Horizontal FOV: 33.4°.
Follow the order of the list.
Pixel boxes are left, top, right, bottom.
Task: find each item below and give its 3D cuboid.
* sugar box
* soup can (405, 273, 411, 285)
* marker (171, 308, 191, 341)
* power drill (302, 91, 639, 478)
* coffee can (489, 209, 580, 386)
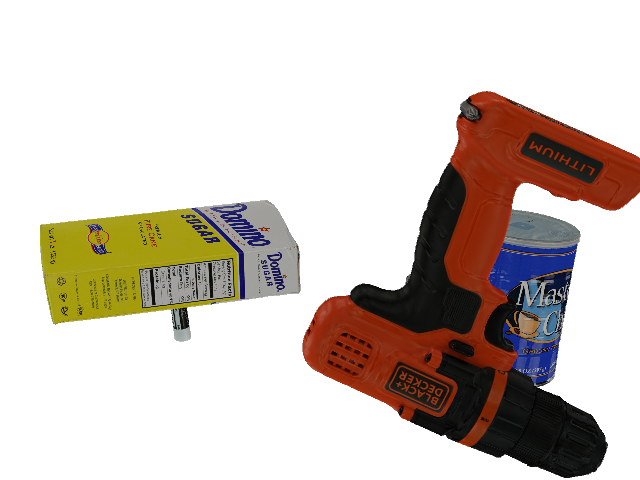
[{"bbox_3d":[-0.110,0.012,0.771,0.176,0.048,0.093,-9,26,-13],"label":"sugar box"},{"bbox_3d":[0.135,0.095,1.309,0.068,0.102,0.068,1,24,-1],"label":"soup can"},{"bbox_3d":[-0.160,0.055,1.186,0.020,0.121,0.020,-4,22,2],"label":"marker"},{"bbox_3d":[0.105,0.027,0.588,0.184,0.188,0.057,24,12,-6],"label":"power drill"},{"bbox_3d":[0.176,0.051,0.986,0.103,0.140,0.103,6,17,-2],"label":"coffee can"}]
